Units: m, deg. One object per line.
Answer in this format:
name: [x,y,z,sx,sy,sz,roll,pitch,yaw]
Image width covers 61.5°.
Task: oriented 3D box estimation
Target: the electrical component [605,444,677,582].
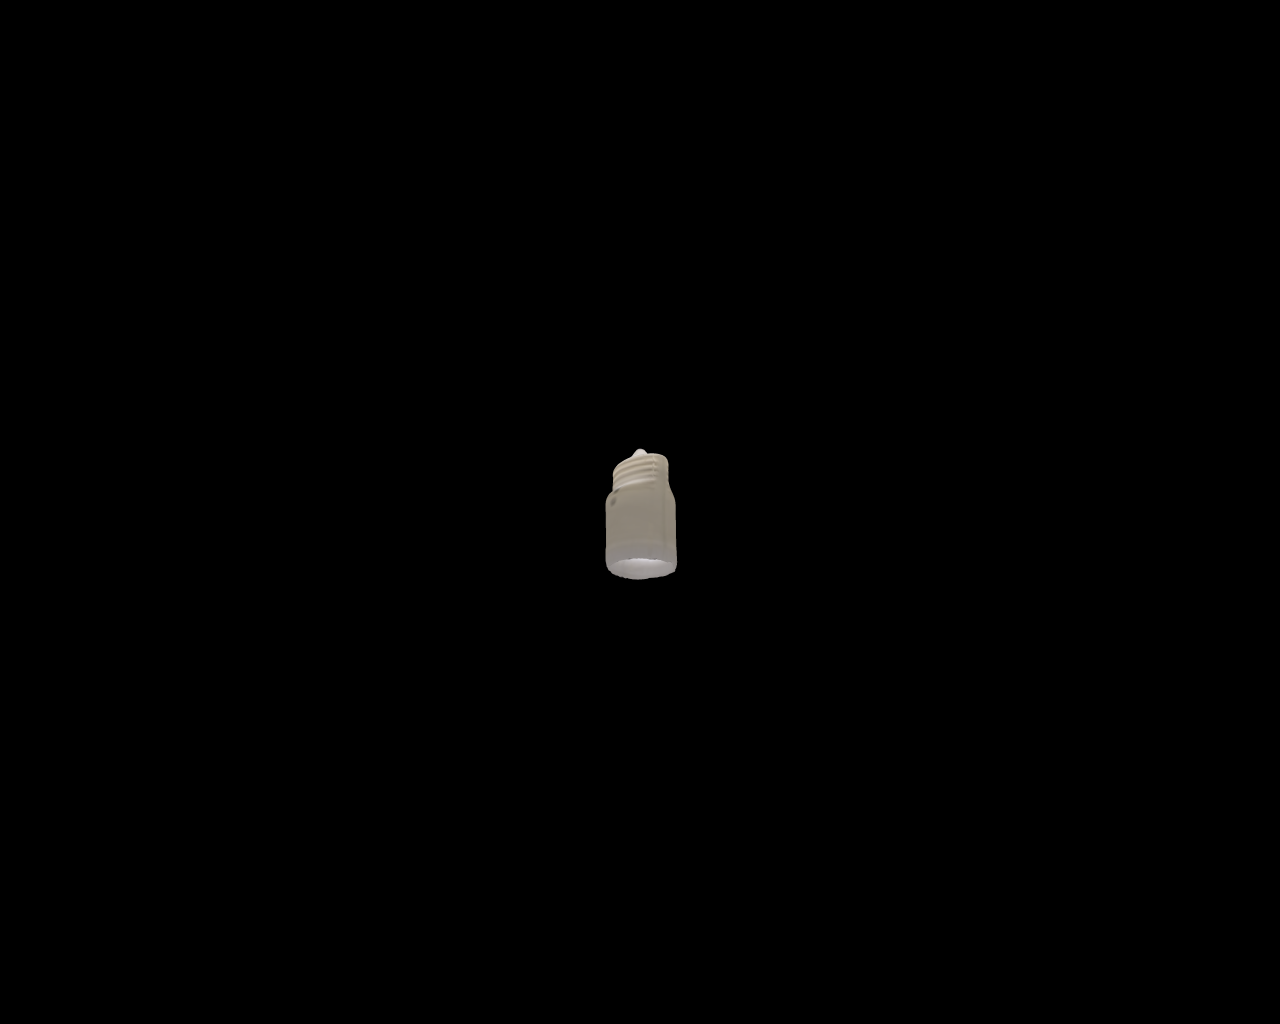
electrical component: [0.001,-0.003,0.650,0.043,0.081,0.043,0,-21,0]
